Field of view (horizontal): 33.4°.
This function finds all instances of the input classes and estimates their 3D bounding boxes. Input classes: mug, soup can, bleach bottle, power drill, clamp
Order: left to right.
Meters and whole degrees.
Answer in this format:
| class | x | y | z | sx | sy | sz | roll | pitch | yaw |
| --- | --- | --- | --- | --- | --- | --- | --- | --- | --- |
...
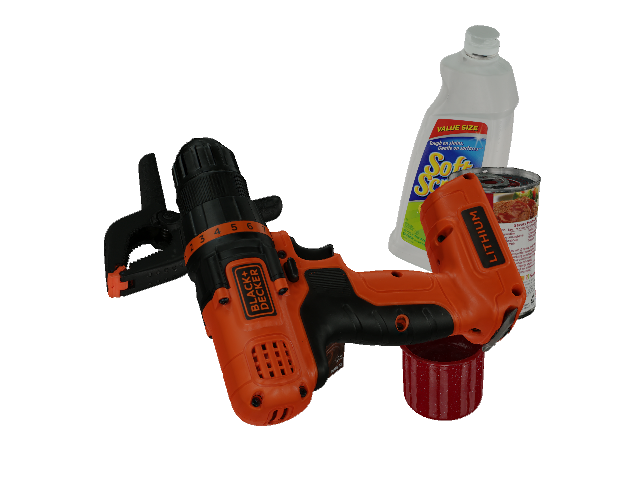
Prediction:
| class | x | y | z | sx | sy | sz | roll | pitch | yaw |
| --- | --- | --- | --- | --- | --- | --- | --- | --- | --- |
| clamp | -0.157 | -0.016 | 1.058 | 0.165 | 0.036 | 0.209 | 23 | 40 | 21 |
| power drill | 0.013 | 0.009 | 0.635 | 0.187 | 0.184 | 0.057 | -9 | -28 | -18 |
| mug | 0.132 | 0.123 | 1.095 | 0.093 | 0.081 | 0.117 | 19 | 39 | 31 |
| bleach bottle | 0.128 | -0.086 | 1.015 | 0.103 | 0.251 | 0.068 | 23 | 40 | 24 |
| soup can | 0.128 | 0.002 | 0.795 | 0.068 | 0.102 | 0.068 | -2 | 17 | 0 |

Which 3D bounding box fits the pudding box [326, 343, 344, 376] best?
| class | x | y | z | sx | sy | sz | roll | pitch | yaw |
| --- | --- | --- | --- | --- | --- | --- | --- | --- | --- |
| pudding box | -0.018 | 0.083 | 0.901 | 0.039 | 0.090 | 0.113 | 16 | 25 | 24 |
